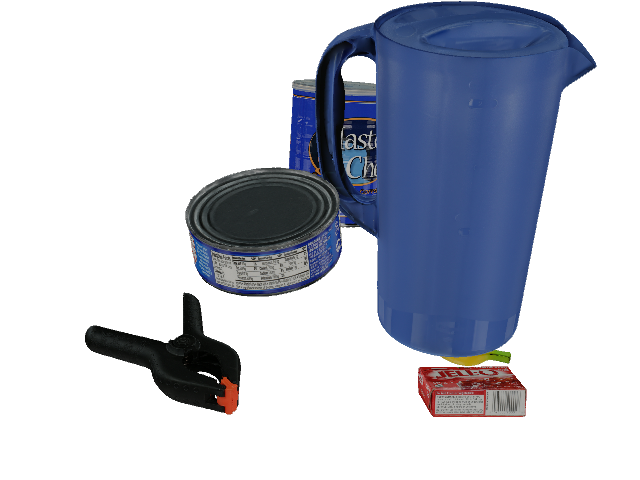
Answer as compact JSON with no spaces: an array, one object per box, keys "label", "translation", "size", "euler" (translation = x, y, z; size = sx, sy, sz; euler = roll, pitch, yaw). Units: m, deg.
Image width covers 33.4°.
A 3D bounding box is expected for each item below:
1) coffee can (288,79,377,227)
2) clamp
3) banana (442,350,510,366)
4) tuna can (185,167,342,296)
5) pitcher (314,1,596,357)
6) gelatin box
[{"label":"coffee can","translation":[0.018,-0.092,1.109],"size":[0.103,0.140,0.103],"euler":[3,12,-1]},{"label":"clamp","translation":[-0.122,0.101,0.984],"size":[0.172,0.039,0.120],"euler":[28,44,34]},{"label":"banana","translation":[0.137,0.093,1.207],"size":[0.069,0.037,0.198],"euler":[5,24,-25]},{"label":"tuna can","translation":[-0.031,-0.006,0.596],"size":[0.086,0.034,0.086],"euler":[-4,33,3]},{"label":"pitcher","translation":[0.089,-0.043,0.769],"size":[0.144,0.243,0.149],"euler":[-18,33,-33]},{"label":"gelatin box","translation":[0.139,0.139,0.991],"size":[0.089,0.030,0.073],"euler":[1,9,-3]}]
